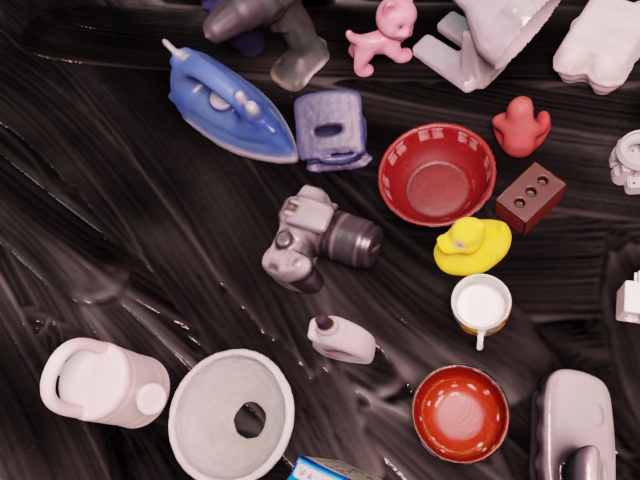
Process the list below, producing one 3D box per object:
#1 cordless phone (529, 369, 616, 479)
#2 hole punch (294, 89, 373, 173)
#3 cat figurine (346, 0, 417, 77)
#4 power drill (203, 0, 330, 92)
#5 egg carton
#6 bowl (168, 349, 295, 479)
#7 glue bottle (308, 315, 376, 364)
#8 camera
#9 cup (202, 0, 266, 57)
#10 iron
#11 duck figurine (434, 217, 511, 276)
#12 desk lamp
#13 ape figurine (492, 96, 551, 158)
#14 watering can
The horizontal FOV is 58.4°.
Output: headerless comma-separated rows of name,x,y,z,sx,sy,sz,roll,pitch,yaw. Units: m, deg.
cordless phone,0.271,0.204,0.593,0.094,0.185,0.147,-1,68,14
hole punch,0.019,-0.162,0.859,0.108,0.091,0.101,-5,67,13
cat figurine,0.099,-0.330,0.893,0.127,0.118,0.067,-21,65,6
power drill,-0.061,-0.332,0.884,0.075,0.209,0.230,35,80,24
egg carton,0.409,-0.285,0.822,0.107,0.069,0.150,29,78,23
bowl,-0.104,0.231,0.739,0.167,0.075,0.167,-5,67,12
glue bottle,0.019,0.117,0.700,0.078,0.173,0.037,3,69,16
camera,0.007,0.003,0.789,0.136,0.101,0.143,18,74,21
cup,-0.142,-0.364,0.981,0.117,0.095,0.092,23,76,22
iron,-0.143,-0.221,0.897,0.257,0.142,0.119,36,81,24
duck figurine,0.199,-0.002,0.750,0.104,0.086,0.077,-20,65,6
desk lamp,0.219,-0.305,0.798,0.118,0.214,0.202,-44,65,-6
ape figurine,0.278,-0.164,0.793,0.077,0.092,0.076,18,74,21
watering can,-0.275,0.182,0.737,0.172,0.194,0.101,-10,66,11
